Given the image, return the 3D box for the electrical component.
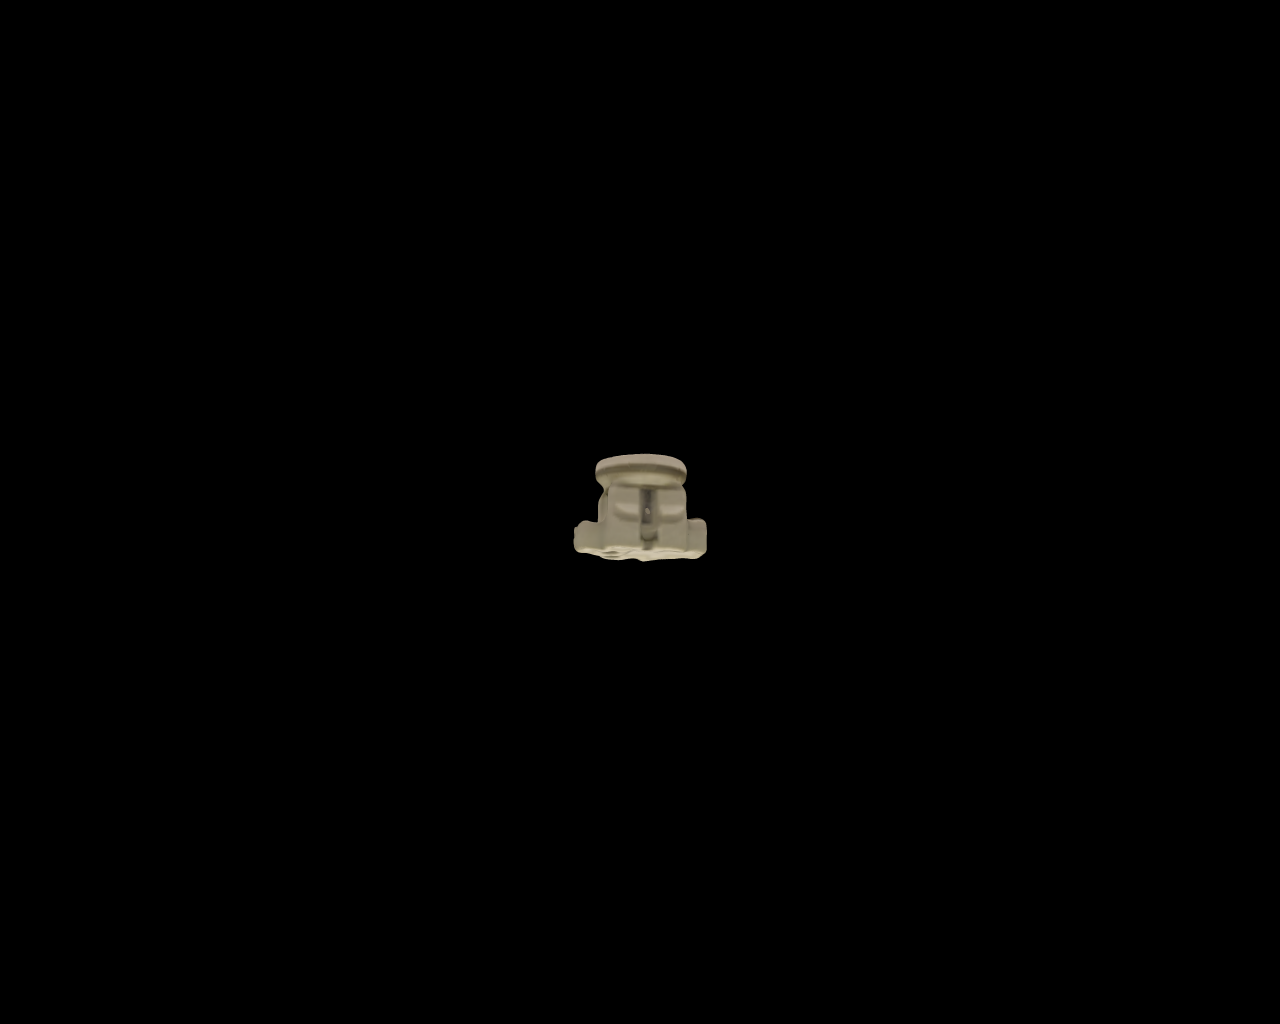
[{"bbox_3d":[0.001,-0.003,0.650,0.078,0.057,0.058,2,-11,-12],"label":"electrical component"}]
